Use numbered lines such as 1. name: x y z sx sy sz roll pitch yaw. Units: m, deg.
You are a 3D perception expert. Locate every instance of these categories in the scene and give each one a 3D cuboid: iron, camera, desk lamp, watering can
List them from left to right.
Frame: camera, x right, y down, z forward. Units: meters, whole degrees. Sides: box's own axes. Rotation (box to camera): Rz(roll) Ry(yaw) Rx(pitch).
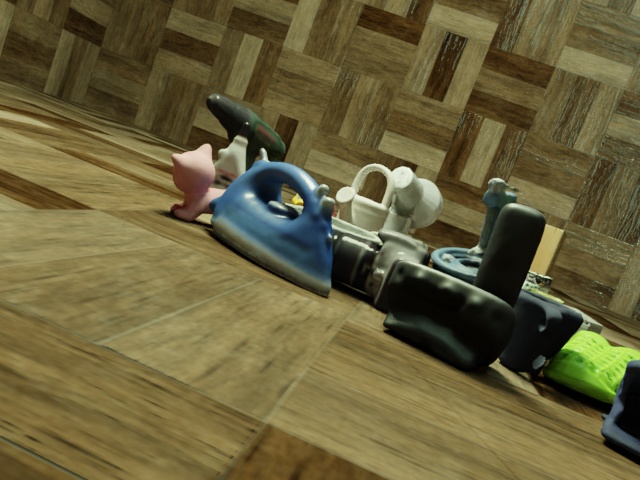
1. iron: -0.044 -0.036 0.784 0.119 0.141 0.257 15 9 -43
2. watering can: 0.090 -0.063 1.179 0.100 0.194 0.173 22 7 12
3. camera: 0.080 0.030 0.806 0.136 0.101 0.143 22 7 11
4. desk lamp: 0.185 -0.056 1.328 0.117 0.213 0.204 25 8 30

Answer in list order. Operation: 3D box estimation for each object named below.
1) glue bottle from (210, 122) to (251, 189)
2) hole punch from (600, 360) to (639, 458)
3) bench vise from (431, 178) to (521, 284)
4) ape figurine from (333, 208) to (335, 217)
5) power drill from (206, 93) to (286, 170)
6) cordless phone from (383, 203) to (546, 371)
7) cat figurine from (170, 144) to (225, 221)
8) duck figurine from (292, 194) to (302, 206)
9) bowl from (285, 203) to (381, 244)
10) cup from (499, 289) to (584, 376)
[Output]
1. glue bottle: -0.161 -0.130 1.034 0.078 0.173 0.037 20 7 -6
2. hole punch: 0.331 0.166 0.540 0.108 0.091 0.101 25 8 33
3. bench vise: 0.245 0.022 0.861 0.121 0.220 0.208 24 8 28
4. ape figurine: 0.003 -0.038 1.147 0.076 0.092 0.078 21 7 0
5. power drill: -0.176 -0.177 1.211 0.075 0.208 0.230 26 8 37
6. cordless phone: 0.162 0.037 0.645 0.147 0.185 0.094 23 7 21
7. cat figurine: -0.174 -0.084 0.869 0.128 0.118 0.067 18 8 -26
8. duck figurine: -0.043 -0.065 1.249 0.077 0.086 0.104 21 7 -2
9. bowl: 0.008 0.003 0.914 0.167 0.075 0.167 21 7 -2
10. cup: 0.256 0.116 0.684 0.091 0.095 0.118 22 7 9
